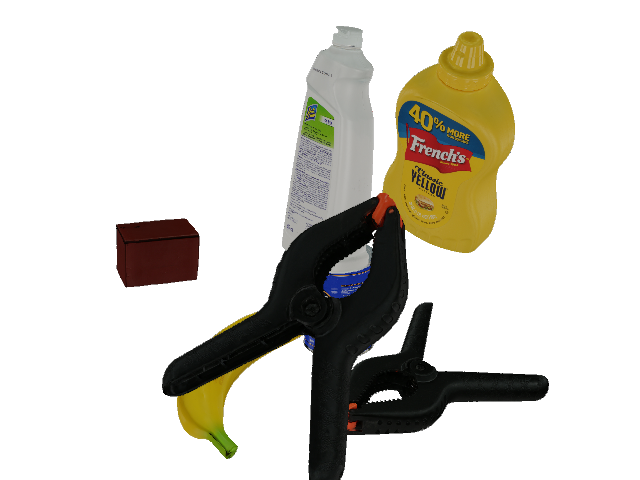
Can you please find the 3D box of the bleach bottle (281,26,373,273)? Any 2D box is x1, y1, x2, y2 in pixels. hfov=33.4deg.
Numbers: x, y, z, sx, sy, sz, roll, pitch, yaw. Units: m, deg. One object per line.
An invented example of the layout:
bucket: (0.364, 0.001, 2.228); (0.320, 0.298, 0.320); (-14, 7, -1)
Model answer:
bleach bottle: (0.019, -0.099, 1.136); (0.067, 0.251, 0.103); (-9, 25, -41)

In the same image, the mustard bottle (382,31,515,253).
mustard bottle: (0.103, -0.081, 0.837); (0.096, 0.192, 0.058); (33, 53, 23)

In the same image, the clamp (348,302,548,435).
clamp: (0.102, 0.134, 0.997); (0.165, 0.036, 0.209); (27, 36, 33)

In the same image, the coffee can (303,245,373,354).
coffee can: (0.027, 0.082, 1.518); (0.103, 0.140, 0.103); (0, 22, 0)

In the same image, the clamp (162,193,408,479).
clamp: (0.003, 0.054, 0.607); (0.120, 0.171, 0.039); (39, -6, 19)

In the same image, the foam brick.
foam brick: (-0.169, 0.012, 1.106); (0.078, 0.051, 0.053); (-6, 22, -19)

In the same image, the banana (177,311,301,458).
banana: (-0.065, 0.101, 0.848); (0.069, 0.037, 0.197); (28, 35, 4)
